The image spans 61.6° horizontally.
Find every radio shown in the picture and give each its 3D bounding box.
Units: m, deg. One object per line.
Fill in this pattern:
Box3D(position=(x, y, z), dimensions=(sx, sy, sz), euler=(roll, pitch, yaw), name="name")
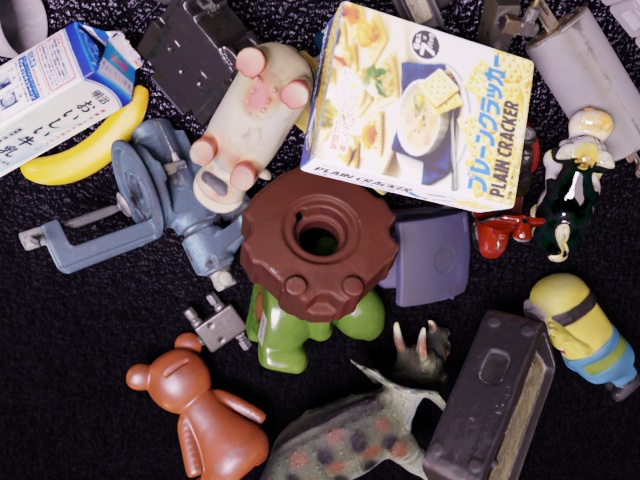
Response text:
Box3D(position=(0.207, 0.203, 0.637), dimensions=(0.073, 0.229, 0.131), euler=(9, 144, 37), name="radio")

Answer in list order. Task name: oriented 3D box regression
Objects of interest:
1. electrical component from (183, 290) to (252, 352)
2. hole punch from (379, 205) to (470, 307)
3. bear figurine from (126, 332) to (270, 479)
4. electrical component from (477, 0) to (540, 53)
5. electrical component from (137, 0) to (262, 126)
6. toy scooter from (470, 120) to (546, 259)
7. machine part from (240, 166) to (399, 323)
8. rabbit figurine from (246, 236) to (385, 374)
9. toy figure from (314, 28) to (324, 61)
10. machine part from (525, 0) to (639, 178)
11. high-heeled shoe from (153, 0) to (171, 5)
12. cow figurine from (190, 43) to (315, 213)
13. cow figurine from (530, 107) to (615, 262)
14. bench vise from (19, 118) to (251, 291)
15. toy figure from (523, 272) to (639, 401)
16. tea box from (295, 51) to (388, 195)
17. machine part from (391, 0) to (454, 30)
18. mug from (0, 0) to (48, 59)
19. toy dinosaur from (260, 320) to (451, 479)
Box3D(position=(-0.133, 0.116, 0.709), dimensions=(0.063, 0.021, 0.094), euler=(-36, 103, -7), name="electrical component")
Box3D(position=(0.133, 0.018, 0.666), dimensions=(0.116, 0.092, 0.142), euler=(-4, 100, -4), name="hole punch")
Box3D(position=(-0.159, 0.232, 0.709), dimensions=(0.196, 0.120, 0.131), euler=(43, 145, 15), name="bear figurine")
Box3D(position=(0.210, -0.247, 0.601), dimensions=(0.045, 0.102, 0.078), euler=(-2, 130, 1), name="electrical component")
Box3D(position=(-0.133, -0.198, 0.592), dimensions=(0.115, 0.058, 0.134), euler=(50, 138, -7), name="electrical component")
Box3D(position=(0.218, -0.060, 0.623), dimensions=(0.075, 0.135, 0.183), euler=(3, 103, 0), name="toy scooter")
Box3D(position=(-0.001, -0.002, 0.594), dimensions=(0.179, 0.056, 0.179), euler=(3, 60, -5), name="machine part")
Box3D(position=(0.003, 0.076, 0.681), dimensions=(0.170, 0.121, 0.159), euler=(5, 98, -21), name="rabbit figurine")
Box3D(position=(0.060, -0.196, 0.627), dimensions=(0.154, 0.064, 0.058), euler=(38, 136, -11), name="toy figure")
Box3D(position=(0.317, -0.177, 0.626), dimensions=(0.079, 0.079, 0.243), euler=(-38, 101, 8), name="machine part")
Box3D(position=(-0.131, -0.382, 0.586), dimensions=(0.145, 0.086, 0.248), euler=(3, 86, 29), name="high-heeled shoe")
Box3D(position=(-0.074, -0.107, 0.541), dimensions=(0.085, 0.127, 0.195), euler=(32, 121, -6), name="cow figurine")
Box3D(position=(0.287, -0.061, 0.615), dimensions=(0.068, 0.098, 0.167), euler=(13, 128, 18), name="cow figurine")
Box3D(position=(-0.201, -0.019, 0.610), dimensions=(0.240, 0.129, 0.223), euler=(-24, 97, -30), name="bench vise")
Box3D(position=(0.344, 0.121, 0.699), dimensions=(0.180, 0.082, 0.089), euler=(43, 80, -3), name="toy figure")
Box3D(position=(0.024, -0.133, 0.620), dimensions=(0.169, 0.098, 0.068), euler=(37, 99, -8), name="tea box")
Box3D(position=(0.142, -0.291, 0.603), dimensions=(0.139, 0.039, 0.084), euler=(-34, 103, 2), name="machine part")
Box3D(position=(-0.375, -0.257, 0.592), dimensions=(0.107, 0.081, 0.109), euler=(4, 109, 7), name="mug")
Box3D(position=(0.021, 0.260, 0.684), dimensions=(0.405, 0.131, 0.192), euler=(-33, 114, 2), name="toy dinosaur")
